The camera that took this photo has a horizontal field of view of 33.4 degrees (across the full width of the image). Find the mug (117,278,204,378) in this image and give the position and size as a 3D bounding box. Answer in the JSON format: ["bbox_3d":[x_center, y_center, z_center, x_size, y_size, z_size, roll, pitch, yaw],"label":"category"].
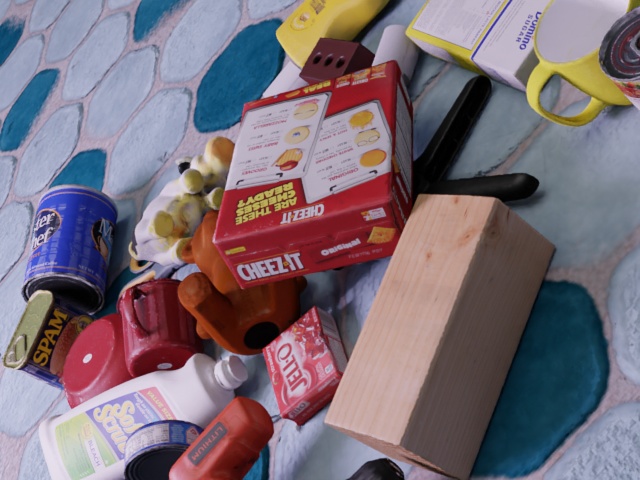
[{"bbox_3d":[-0.172,0.094,1.128,0.093,0.117,0.081,-21,51,11],"label":"mug"}]

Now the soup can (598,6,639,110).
[{"bbox_3d":[0.266,-0.123,0.805,0.069,0.102,0.068,-28,45,32],"label":"soup can"}]

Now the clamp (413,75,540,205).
[{"bbox_3d":[0.102,-0.042,0.982,0.210,0.036,0.164,-42,36,16],"label":"clamp"}]

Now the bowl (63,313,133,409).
[{"bbox_3d":[-0.243,0.143,1.217,0.162,0.055,0.162,-29,45,33],"label":"bowl"}]

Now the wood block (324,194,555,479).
[{"bbox_3d":[0.097,0.075,0.857,0.090,0.090,0.206,6,68,50],"label":"wood block"}]

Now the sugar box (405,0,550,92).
[{"bbox_3d":[0.168,-0.206,1.027,0.093,0.048,0.176,-55,40,2],"label":"sugar box"}]

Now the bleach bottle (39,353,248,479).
[{"bbox_3d":[-0.177,0.179,1.097,0.251,0.068,0.102,-33,68,26],"label":"bleach bottle"}]

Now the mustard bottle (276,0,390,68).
[{"bbox_3d":[0.036,-0.279,1.217,0.192,0.058,0.096,-45,37,14],"label":"mustard bottle"}]

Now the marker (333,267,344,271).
[{"bbox_3d":[-0.007,0.001,1.088,0.020,0.020,0.121,-54,37,2],"label":"marker"}]

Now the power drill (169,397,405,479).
[{"bbox_3d":[-0.036,0.212,0.878,0.184,0.057,0.188,-47,40,-1],"label":"power drill"}]

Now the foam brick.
[{"bbox_3d":[0.026,-0.183,1.161,0.078,0.051,0.053,21,80,53],"label":"foam brick"}]

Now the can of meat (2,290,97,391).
[{"bbox_3d":[-0.321,0.124,1.293,0.058,0.083,0.102,0,63,48],"label":"can of meat"}]

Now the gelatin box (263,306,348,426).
[{"bbox_3d":[-0.012,0.117,0.997,0.073,0.030,0.089,-41,39,20],"label":"gelatin box"}]

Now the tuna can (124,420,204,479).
[{"bbox_3d":[-0.146,0.211,1.031,0.086,0.086,0.034,-37,39,24],"label":"tuna can"}]

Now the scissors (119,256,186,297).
[{"bbox_3d":[-0.169,0.010,1.265,0.202,0.016,0.096,-37,41,23],"label":"scissors"}]

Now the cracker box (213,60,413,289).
[{"bbox_3d":[0.002,-0.063,0.985,0.164,0.072,0.213,-14,40,17],"label":"cracker box"}]

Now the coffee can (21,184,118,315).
[{"bbox_3d":[-0.315,0.015,1.353,0.103,0.102,0.140,-28,45,33],"label":"coffee can"}]
